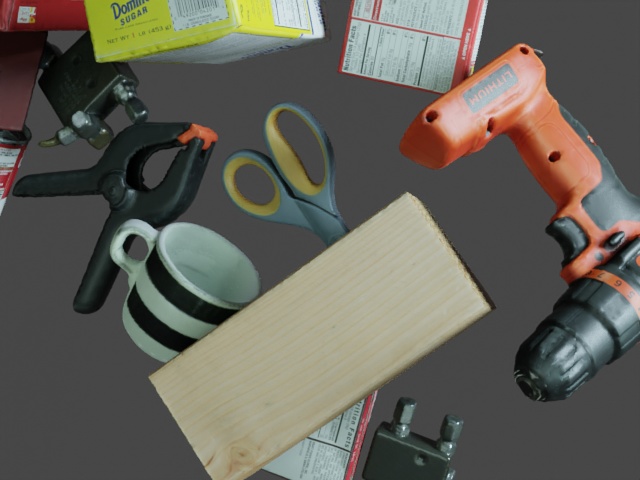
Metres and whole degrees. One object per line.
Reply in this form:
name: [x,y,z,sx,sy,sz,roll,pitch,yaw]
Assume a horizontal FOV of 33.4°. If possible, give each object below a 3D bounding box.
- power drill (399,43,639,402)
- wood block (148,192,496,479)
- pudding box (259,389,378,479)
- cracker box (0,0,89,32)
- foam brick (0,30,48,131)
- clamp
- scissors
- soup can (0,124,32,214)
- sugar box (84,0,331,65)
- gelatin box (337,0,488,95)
power drill: [0.137,-0.016,0.651,0.188,0.184,0.057,49,152,8]
wood block: [0.005,0.067,0.708,0.206,0.090,0.091,-36,80,9]
pudding box: [-0.020,0.127,0.784,0.113,0.039,0.090,18,102,12]
cracker box: [-0.253,-0.203,0.739,0.214,0.164,0.072,18,107,15]
foam brick: [-0.237,-0.122,0.762,0.053,0.051,0.078,26,103,34]
clamp: [-0.155,-0.040,0.801,0.171,0.039,0.120,-43,81,13]
scissors: [-0.005,0.001,0.769,0.096,0.016,0.202,-21,92,22]
soup can: [-0.272,-0.048,0.823,0.068,0.068,0.102,30,108,12]
sugar box: [-0.064,-0.141,0.678,0.093,0.176,0.048,-9,98,19]
gelatin box: [0.062,-0.140,0.715,0.089,0.030,0.073,15,105,16]
